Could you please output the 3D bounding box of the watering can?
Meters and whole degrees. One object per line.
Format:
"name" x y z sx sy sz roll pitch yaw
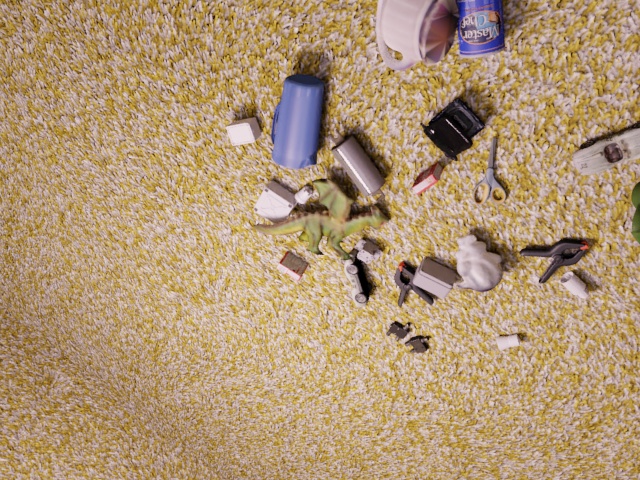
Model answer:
"watering can" 0.213 -0.540 1.160 0.228 0.105 0.339 42 142 37

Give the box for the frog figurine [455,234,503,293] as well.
"frog figurine" 0.453 0.062 1.466 0.137 0.124 0.157 -10 111 -9

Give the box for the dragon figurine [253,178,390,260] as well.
"dragon figurine" 0.005 -0.079 1.567 0.410 0.124 0.238 14 115 3
